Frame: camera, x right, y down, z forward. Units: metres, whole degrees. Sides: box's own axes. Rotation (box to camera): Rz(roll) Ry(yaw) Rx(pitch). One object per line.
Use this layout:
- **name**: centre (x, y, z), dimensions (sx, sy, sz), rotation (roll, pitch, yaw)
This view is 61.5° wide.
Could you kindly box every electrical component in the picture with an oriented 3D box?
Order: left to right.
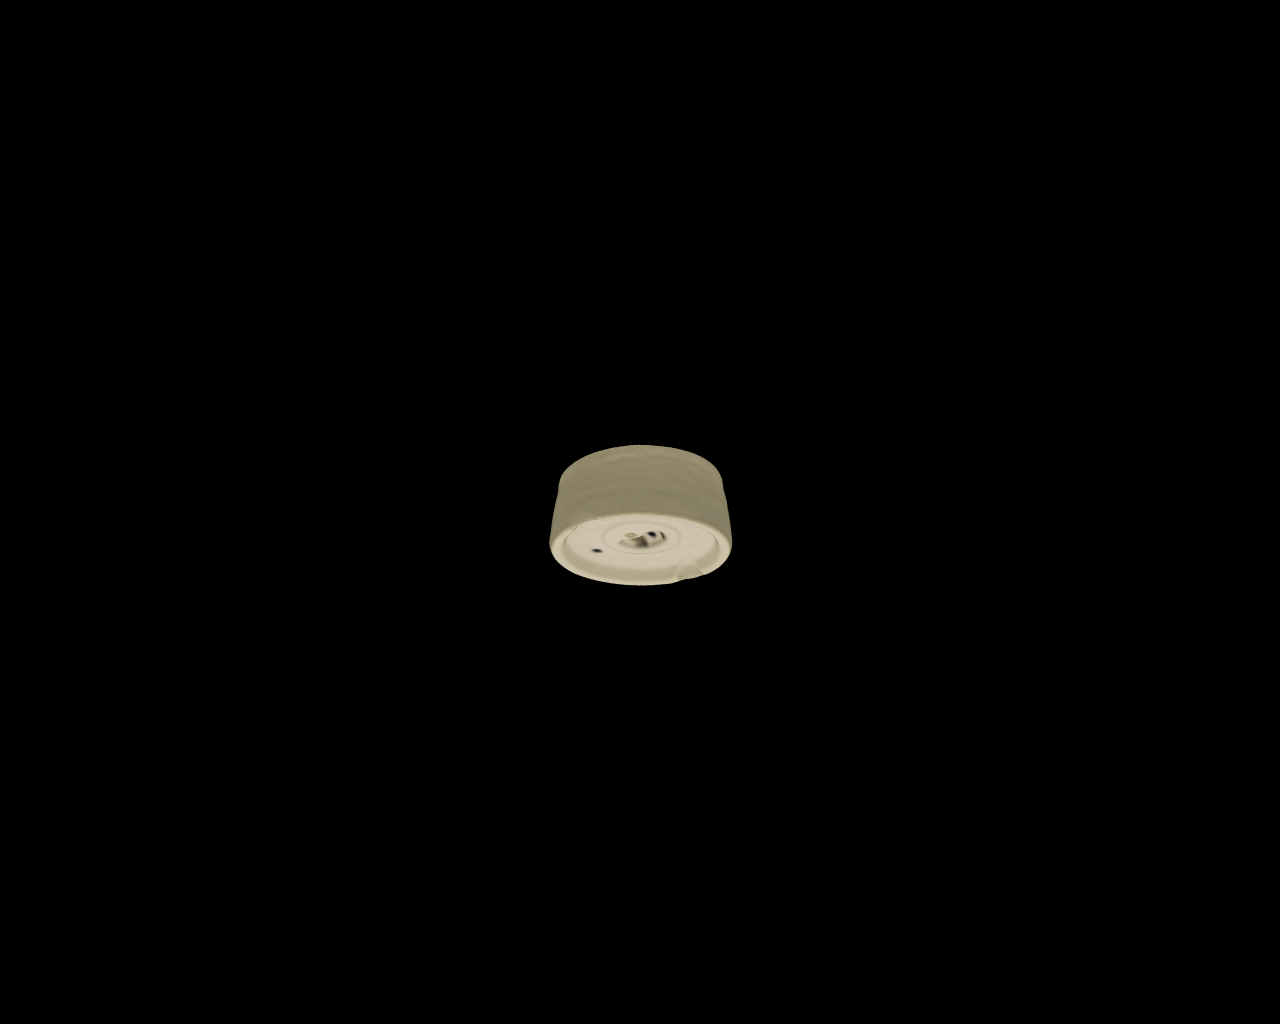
- **electrical component**: centre (0.001, -0.003, 0.650), dimensions (0.108, 0.060, 0.108), rotation (0, -26, 0)
